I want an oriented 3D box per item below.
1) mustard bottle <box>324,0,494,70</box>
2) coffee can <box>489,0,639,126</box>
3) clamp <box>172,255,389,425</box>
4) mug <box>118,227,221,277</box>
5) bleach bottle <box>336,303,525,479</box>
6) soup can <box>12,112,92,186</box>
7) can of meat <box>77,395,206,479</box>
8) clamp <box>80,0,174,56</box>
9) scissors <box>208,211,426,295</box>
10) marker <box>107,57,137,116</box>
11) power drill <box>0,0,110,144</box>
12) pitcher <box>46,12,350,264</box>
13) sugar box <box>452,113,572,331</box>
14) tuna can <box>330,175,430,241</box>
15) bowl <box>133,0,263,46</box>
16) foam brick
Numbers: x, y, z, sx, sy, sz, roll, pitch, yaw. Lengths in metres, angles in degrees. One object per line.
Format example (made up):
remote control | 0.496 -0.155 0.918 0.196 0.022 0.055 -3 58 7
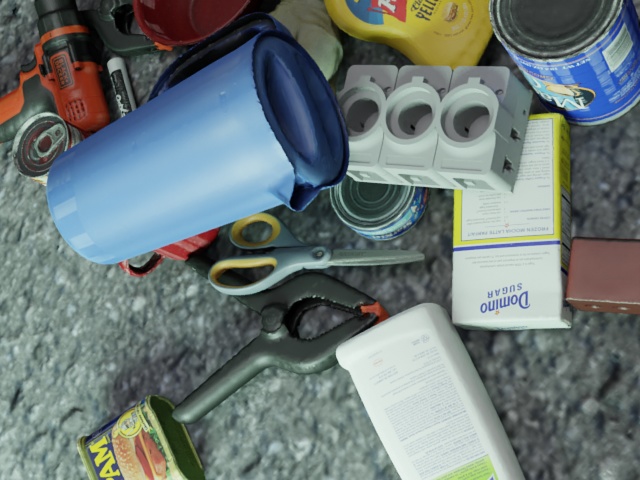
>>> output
mustard bottle | 0.062 -0.217 0.937 0.191 0.058 0.096 27 83 0
coffee can | 0.204 -0.163 0.854 0.103 0.140 0.103 -7 73 24
clamp | -0.042 0.088 0.959 0.210 0.036 0.164 -2 67 24
mug | -0.152 -0.018 1.020 0.093 0.081 0.117 26 87 29
bleach bottle | 0.105 0.181 0.851 0.103 0.068 0.251 -29 67 17
soup can | -0.249 -0.079 1.073 0.069 0.102 0.068 -7 72 24
can of meat | -0.162 0.204 0.977 0.084 0.057 0.102 -34 64 11
clamp | -0.218 -0.258 1.141 0.172 0.039 0.120 26 104 25
scissors | -0.006 0.001 0.962 0.202 0.016 0.096 -14 52 14
marker | -0.200 -0.137 1.112 0.020 0.020 0.121 -26 66 17
power drill | -0.323 -0.178 1.144 0.188 0.057 0.184 -19 84 23
pitcher | -0.108 -0.076 0.890 0.243 0.149 0.145 -21 107 27
sugar box | 0.160 -0.014 0.888 0.093 0.048 0.176 -4 77 27
tuna can | 0.053 -0.045 0.955 0.086 0.033 0.086 -7 73 24
bowl | -0.109 -0.255 1.076 0.162 0.055 0.162 -11 65 25
foam brick | 0.238 0.029 0.834 0.078 0.053 0.051 2 77 28
